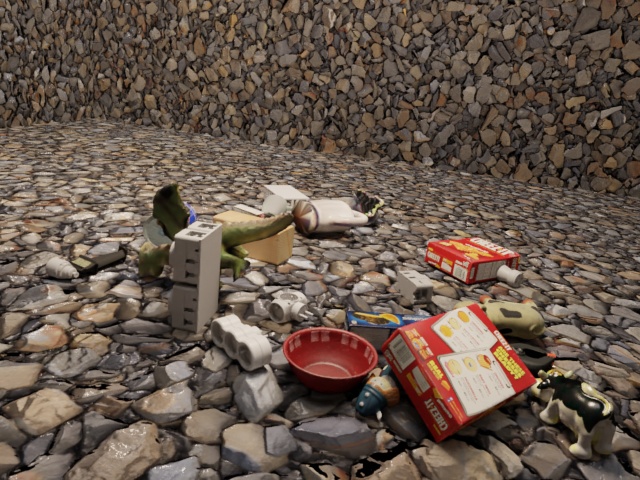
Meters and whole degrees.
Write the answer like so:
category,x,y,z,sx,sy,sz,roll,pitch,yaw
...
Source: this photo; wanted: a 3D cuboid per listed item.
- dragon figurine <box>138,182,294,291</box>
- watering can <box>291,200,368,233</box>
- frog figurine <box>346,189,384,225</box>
category,x,y,z,sx,sy,sz,roll,pitch,yaw
dragon figurine,-0.256,-0.017,1.088,0.241,0.404,0.125,44,32,-11
watering can,0.005,-0.085,1.684,0.225,0.103,0.350,-2,13,-30
frog figurine,0.141,-0.100,1.814,0.137,0.124,0.157,2,-18,-15
